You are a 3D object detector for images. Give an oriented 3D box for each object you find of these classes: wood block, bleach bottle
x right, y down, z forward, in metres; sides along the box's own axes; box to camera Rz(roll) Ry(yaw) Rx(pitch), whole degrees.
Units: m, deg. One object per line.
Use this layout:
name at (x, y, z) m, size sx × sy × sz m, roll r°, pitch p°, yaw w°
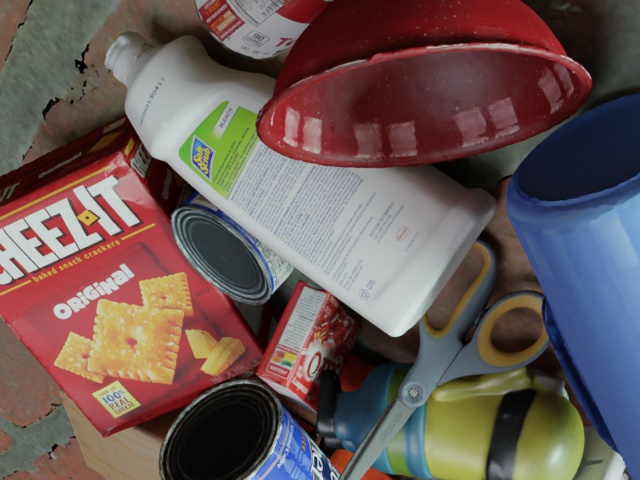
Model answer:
wood block at (-0.137, 0.169, 0.938) m, size 0.206 × 0.090 × 0.090 m, roll 10°, pitch 121°, yaw 54°
bleach bottle at (-0.024, -0.054, 0.644) m, size 0.251 × 0.068 × 0.103 m, roll 37°, pitch 110°, yaw 12°

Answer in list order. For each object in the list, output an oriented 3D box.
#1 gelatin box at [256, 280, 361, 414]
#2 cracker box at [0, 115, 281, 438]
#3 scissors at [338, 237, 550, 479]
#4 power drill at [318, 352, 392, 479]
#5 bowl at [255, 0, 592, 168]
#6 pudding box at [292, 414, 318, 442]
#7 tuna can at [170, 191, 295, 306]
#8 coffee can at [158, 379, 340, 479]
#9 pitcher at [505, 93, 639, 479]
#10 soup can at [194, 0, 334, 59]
gelatin box at (-0.006, 0.079, 0.760) m, size 0.030 × 0.073 × 0.089 m, roll 19°, pitch 165°, yaw 23°
cracker box at (-0.150, 0.034, 0.800) m, size 0.164 × 0.072 × 0.213 m, roll -23°, pitch 119°, yaw 17°
scissors at (0.081, 0.096, 0.676) m, size 0.096 × 0.016 × 0.202 m, roll 20°, pitch 105°, yaw 8°
power drill at (0.060, 0.179, 0.859) m, size 0.184 × 0.057 × 0.188 m, roll 32°, pitch 143°, yaw 14°
bowl at (0.047, -0.085, 0.520) m, size 0.162 × 0.055 × 0.162 m, roll -5°, pitch 166°, yaw -1°
pudding box at (-0.056, 0.189, 0.988) m, size 0.090 × 0.039 × 0.114 m, roll 31°, pitch 145°, yaw 9°
tuna can at (-0.057, 0.001, 0.714) m, size 0.086 × 0.033 × 0.086 m, roll 31°, pitch 150°, yaw 21°
coffee can at (-0.041, 0.187, 0.802) m, size 0.103 × 0.102 × 0.140 m, roll 3°, pitch 140°, yaw 40°
pitcher at (0.184, 0.050, 0.543) m, size 0.149 × 0.145 × 0.242 m, roll -25°, pitch 113°, yaw 19°
soup can at (-0.013, -0.140, 0.537) m, size 0.068 × 0.068 × 0.102 m, roll 47°, pitch 145°, yaw -14°
